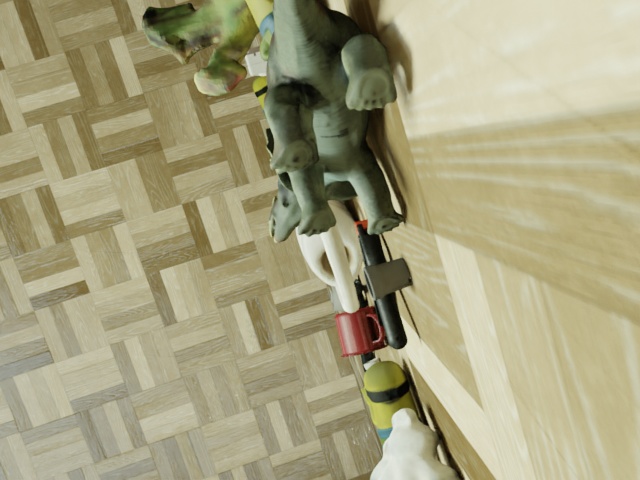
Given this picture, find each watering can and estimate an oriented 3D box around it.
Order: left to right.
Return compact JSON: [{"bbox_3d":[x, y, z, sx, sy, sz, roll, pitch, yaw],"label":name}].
[{"bbox_3d":[0.003,-0.044,0.874,0.228,0.104,0.342,-114,6,-69],"label":"watering can"}]

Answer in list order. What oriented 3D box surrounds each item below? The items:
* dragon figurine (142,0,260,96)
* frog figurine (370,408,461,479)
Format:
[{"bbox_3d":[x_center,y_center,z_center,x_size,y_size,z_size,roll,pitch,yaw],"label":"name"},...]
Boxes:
[{"bbox_3d":[-0.165,-0.378,0.790,0.120,0.243,0.418,69,179,-63],"label":"dragon figurine"},{"bbox_3d":[0.127,0.317,0.698,0.136,0.123,0.161,-22,75,54],"label":"frog figurine"}]
